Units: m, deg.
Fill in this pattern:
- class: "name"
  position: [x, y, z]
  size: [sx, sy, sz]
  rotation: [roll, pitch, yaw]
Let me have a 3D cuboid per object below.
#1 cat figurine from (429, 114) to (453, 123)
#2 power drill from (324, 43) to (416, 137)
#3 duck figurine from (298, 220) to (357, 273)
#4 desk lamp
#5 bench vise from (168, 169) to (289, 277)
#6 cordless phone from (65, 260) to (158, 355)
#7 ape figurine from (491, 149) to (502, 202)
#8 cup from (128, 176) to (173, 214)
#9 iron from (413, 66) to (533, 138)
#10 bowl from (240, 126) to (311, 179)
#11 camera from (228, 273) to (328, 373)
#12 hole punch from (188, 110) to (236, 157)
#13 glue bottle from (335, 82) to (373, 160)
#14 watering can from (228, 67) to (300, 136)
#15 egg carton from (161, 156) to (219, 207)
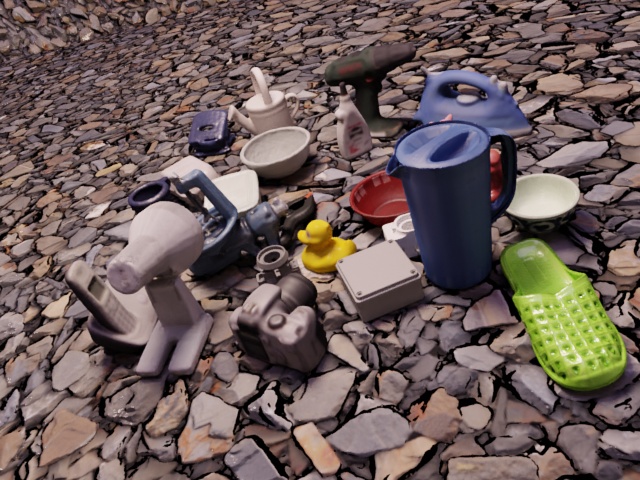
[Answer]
- class: "cat figurine"
  position: [0.255, -0.186, 1.125]
  size: [0.067, 0.118, 0.127]
  rotation: [-16, 36, 3]
- class: "power drill"
  position: [0.126, -0.343, 1.309]
  size: [0.228, 0.209, 0.076]
  rotation: [7, 42, 30]
- class: "duck figurine"
  position: [0.009, 0.004, 1.005]
  size: [0.104, 0.086, 0.077]
  rotation: [-1, 39, 21]
- class: "desk lamp"
  position: [-0.250, 0.072, 0.913]
  size: [0.117, 0.214, 0.203]
  rotation: [-7, 37, 14]
- class: "bench vise"
  position: [-0.172, -0.053, 1.040]
  size: [0.208, 0.220, 0.121]
  rotation: [-30, 38, -16]
- class: "cordless phone"
  position: [-0.347, 0.088, 0.957]
  size: [0.094, 0.185, 0.147]
  rotation: [-14, 36, 6]
- class: "ape figurine"
  position: [0.310, -0.120, 1.038]
  size: [0.077, 0.092, 0.076]
  rotation: [-5, 38, 17]
- class: "cup"
  position: [-0.351, -0.075, 1.252]
  size: [0.091, 0.095, 0.118]
  rotation: [2, 40, 25]
- class: "iron"
  position: [0.327, -0.303, 1.231]
  size: [0.257, 0.142, 0.119]
  rotation: [14, 47, 36]
- class: "bowl"
  position: [-0.093, -0.189, 1.312]
  size: [0.167, 0.075, 0.167]
  rotation: [-11, 36, 9]
- class: "camera"
  position: [-0.051, 0.111, 0.876]
  size: [0.142, 0.101, 0.137]
  rotation: [11, 44, 33]
- class: "hole punch"
  position: [-0.286, -0.281, 1.499]
  size: [0.108, 0.091, 0.101]
  rotation: [-4, 38, 18]
- class: "glue bottle"
  position: [0.065, -0.266, 1.264]
  size: [0.078, 0.173, 0.037]
  rotation: [-31, 38, -17]
- class: "watering can"
  position: [-0.138, -0.326, 1.409]
  size: [0.173, 0.194, 0.100]
  rotation: [-36, 40, -24]
- class: "egg carton"
  position: [-0.302, -0.139, 1.337]
  size: [0.107, 0.069, 0.149]
  rotation: [-37, 40, -24]
